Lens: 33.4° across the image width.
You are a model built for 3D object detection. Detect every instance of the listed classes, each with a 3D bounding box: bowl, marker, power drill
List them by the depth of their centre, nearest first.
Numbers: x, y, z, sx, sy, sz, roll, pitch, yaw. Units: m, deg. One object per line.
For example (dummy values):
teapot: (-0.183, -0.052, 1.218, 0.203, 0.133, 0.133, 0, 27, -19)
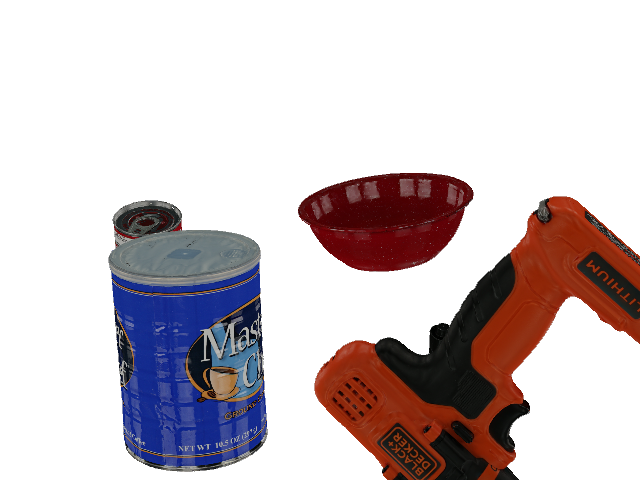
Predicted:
power drill: (0.116, 0.084, 0.587, 0.184, 0.188, 0.057, 43, 15, 1)
marker: (0.088, 0.112, 0.825, 0.020, 0.121, 0.020, 2, 37, -2)
bowl: (0.062, -0.013, 0.983, 0.162, 0.055, 0.162, -7, 19, 2)

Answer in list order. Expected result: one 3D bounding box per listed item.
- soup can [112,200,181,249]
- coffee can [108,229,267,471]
soup can: (-0.172, 0.020, 1.079, 0.068, 0.102, 0.068, 1, 31, -1)
coffee can: (-0.090, 0.074, 0.744, 0.103, 0.140, 0.103, -1, 17, 0)
